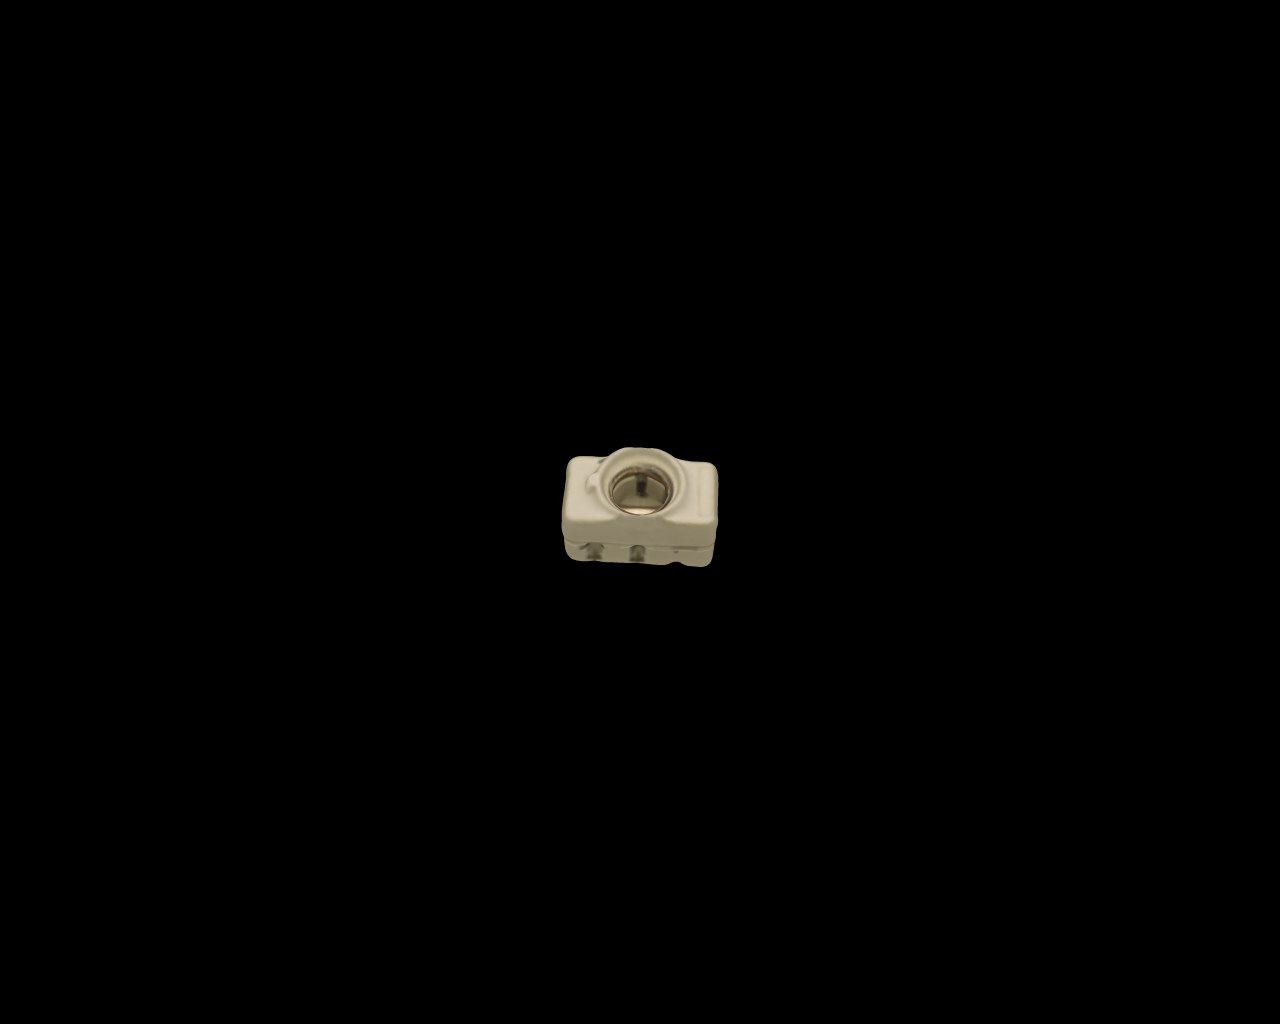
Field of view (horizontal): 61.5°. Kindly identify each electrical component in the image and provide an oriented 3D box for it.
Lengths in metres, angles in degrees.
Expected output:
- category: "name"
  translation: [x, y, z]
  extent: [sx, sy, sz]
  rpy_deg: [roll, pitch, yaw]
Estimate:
- category: "electrical component"
  translation: [0.001, -0.003, 0.650]
  extent: [0.089, 0.050, 0.055]
  rpy_deg: [3, -34, 2]
